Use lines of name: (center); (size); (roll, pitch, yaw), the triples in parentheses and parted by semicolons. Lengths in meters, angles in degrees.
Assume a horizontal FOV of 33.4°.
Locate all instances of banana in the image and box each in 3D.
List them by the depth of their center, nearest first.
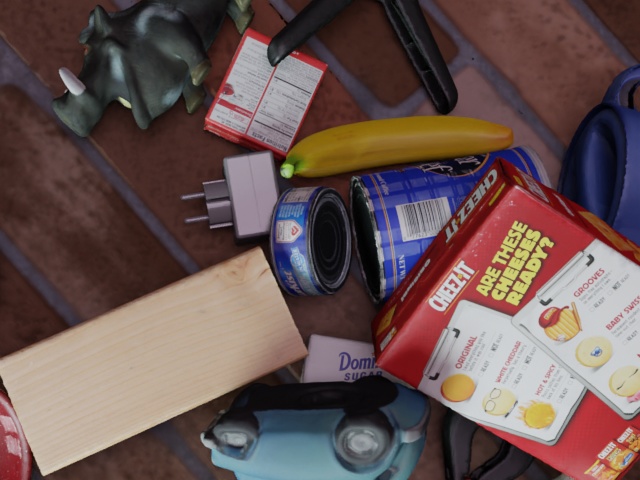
banana: (0.055, -0.073, 0.858); (0.197, 0.070, 0.037); (-11, 120, -15)

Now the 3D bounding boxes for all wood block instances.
wood block: (-0.124, 0.090, 0.804); (0.206, 0.090, 0.091); (-24, 85, -9)

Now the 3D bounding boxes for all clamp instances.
clamp: (0.160, 0.134, 0.854); (0.120, 0.039, 0.171); (22, 85, 2)
clamp: (0.056, -0.209, 0.884); (0.164, 0.036, 0.210); (20, 72, -17)

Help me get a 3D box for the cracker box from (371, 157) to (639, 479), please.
cracker box: (0.169, 0.065, 0.772); (0.213, 0.072, 0.164); (31, 109, -14)

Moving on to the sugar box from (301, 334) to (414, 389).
sugar box: (0.022, 0.167, 0.831); (0.093, 0.048, 0.176); (10, 78, -3)

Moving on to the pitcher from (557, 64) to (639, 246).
pitcher: (0.322, -0.036, 0.849); (0.242, 0.149, 0.145); (8, 43, -8)

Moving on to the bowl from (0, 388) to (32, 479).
bowl: (-0.295, 0.165, 0.774); (0.161, 0.055, 0.162); (-6, 101, -35)

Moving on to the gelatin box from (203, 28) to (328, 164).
gelatin box: (-0.044, -0.117, 0.870); (0.073, 0.030, 0.089); (24, 79, -4)

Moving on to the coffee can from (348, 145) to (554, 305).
coffee can: (0.102, -0.012, 0.834); (0.140, 0.103, 0.103); (-10, 84, -7)

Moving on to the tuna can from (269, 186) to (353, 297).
tuna can: (-0.005, 0.001, 0.827); (0.034, 0.086, 0.086); (-2, 81, 25)
